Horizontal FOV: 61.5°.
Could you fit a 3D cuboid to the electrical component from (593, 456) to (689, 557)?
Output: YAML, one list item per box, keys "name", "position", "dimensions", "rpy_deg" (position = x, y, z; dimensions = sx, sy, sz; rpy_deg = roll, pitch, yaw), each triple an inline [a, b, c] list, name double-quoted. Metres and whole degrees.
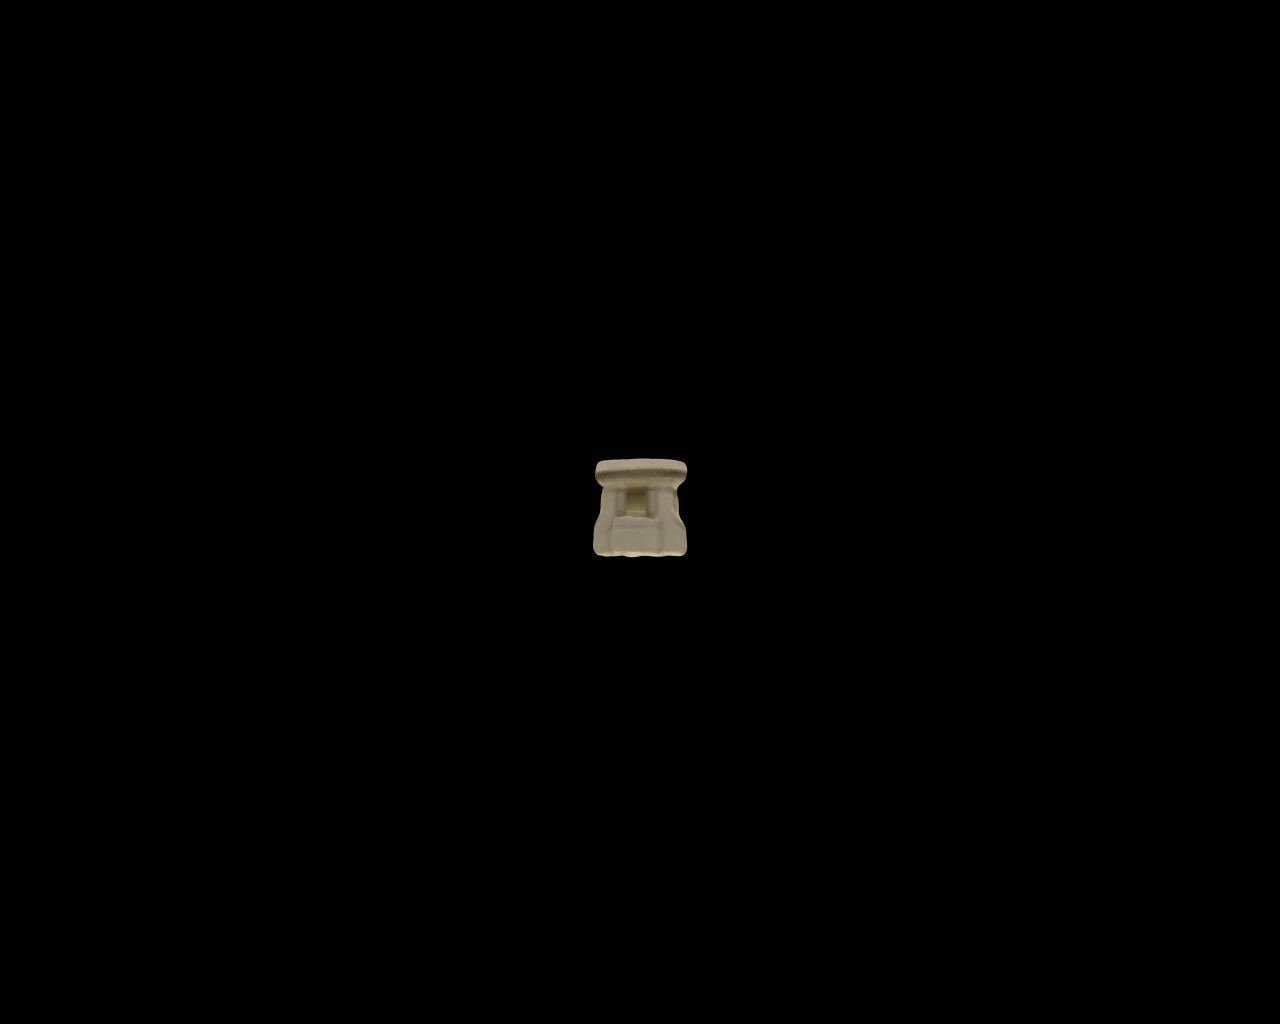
- name: "electrical component"
  position: [0.001, -0.003, 0.650]
  dimensions: [0.058, 0.057, 0.078]
  rpy_deg: [-1, -4, 7]
